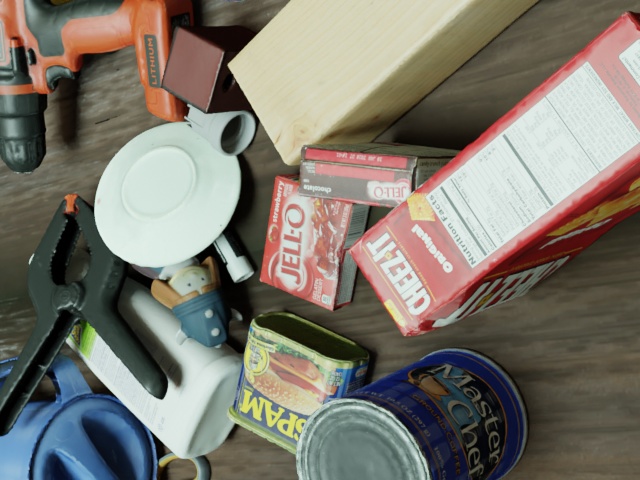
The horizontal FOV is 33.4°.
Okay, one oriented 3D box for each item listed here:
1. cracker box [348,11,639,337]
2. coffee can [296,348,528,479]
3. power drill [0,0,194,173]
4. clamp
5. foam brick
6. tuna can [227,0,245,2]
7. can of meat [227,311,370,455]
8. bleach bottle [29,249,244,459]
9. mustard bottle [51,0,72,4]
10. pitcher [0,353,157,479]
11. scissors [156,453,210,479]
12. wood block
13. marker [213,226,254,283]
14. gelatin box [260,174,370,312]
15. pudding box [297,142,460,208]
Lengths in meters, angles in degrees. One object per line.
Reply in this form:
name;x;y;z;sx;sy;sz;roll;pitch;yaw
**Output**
cracker box;0.145;-0.035;0.623;0.214;0.163;0.072;-42;72;33
coffee can;0.065;0.139;0.726;0.103;0.140;0.103;7;102;35
power drill;-0.196;-0.140;0.883;0.188;0.057;0.184;5;112;17
clamp;-0.195;0.056;0.893;0.165;0.036;0.210;-8;63;19
foam brick;-0.074;-0.131;0.818;0.051;0.078;0.053;31;116;26
tuna can;-0.074;-0.229;0.827;0.086;0.033;0.086;7;102;35
can of meat;-0.016;0.112;0.833;0.102;0.057;0.084;22;108;30
bleach bottle;-0.169;0.077;0.934;0.251;0.067;0.103;37;111;29
mustard bottle;-0.279;-0.234;0.959;0.192;0.058;0.096;38;119;25
pitcher;-0.276;0.199;0.989;0.243;0.144;0.149;-8;51;43
scissors;-0.162;0.260;0.987;0.202;0.016;0.096;-39;71;34
wood block;0.047;-0.147;0.719;0.206;0.090;0.091;-39;75;35
marker;-0.091;-0.020;0.886;0.020;0.020;0.121;-38;76;34
gelatin box;-0.005;0.001;0.821;0.073;0.030;0.089;21;110;31
pudding box;0.053;-0.043;0.719;0.090;0.113;0.039;10;101;34
